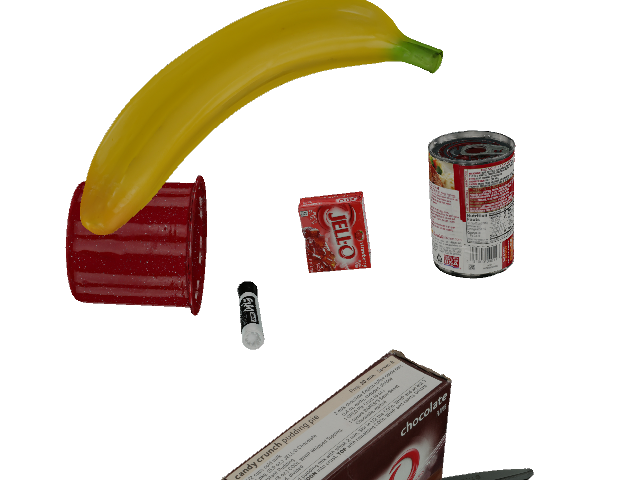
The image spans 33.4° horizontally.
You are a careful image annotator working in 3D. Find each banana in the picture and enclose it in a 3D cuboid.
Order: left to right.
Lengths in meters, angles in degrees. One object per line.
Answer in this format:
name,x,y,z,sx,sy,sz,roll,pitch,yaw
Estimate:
banana,-0.038,-0.073,0.513,0.197,0.070,0.037,-29,-34,-16

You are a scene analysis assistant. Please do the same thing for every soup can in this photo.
soup can,0.122,-0.029,0.856,0.068,0.102,0.068,-4,25,2

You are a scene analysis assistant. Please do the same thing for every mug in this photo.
mug,-0.120,-0.002,0.717,0.081,0.093,0.117,2,18,0

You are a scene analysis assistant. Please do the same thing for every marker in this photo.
marker,-0.063,0.064,0.951,0.020,0.020,0.121,0,18,-6

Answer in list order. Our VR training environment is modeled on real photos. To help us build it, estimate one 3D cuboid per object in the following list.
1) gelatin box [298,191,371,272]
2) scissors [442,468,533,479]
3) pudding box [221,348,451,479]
gelatin box,0.017,-0.009,1.218,0.073,0.089,0.030,-5,29,7
scissors,0.080,0.217,0.858,0.201,0.016,0.096,6,44,-5
pudding box,0.009,0.114,0.469,0.039,0.090,0.113,27,43,32
